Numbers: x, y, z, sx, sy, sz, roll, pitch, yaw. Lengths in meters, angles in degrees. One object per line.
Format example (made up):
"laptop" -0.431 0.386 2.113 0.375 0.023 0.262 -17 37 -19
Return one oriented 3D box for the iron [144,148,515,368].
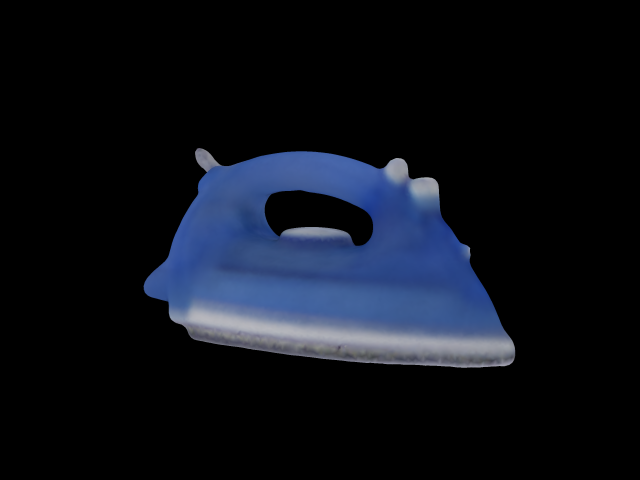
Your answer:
"iron" 0.004 0.001 0.400 0.257 0.141 0.119 2 4 27
